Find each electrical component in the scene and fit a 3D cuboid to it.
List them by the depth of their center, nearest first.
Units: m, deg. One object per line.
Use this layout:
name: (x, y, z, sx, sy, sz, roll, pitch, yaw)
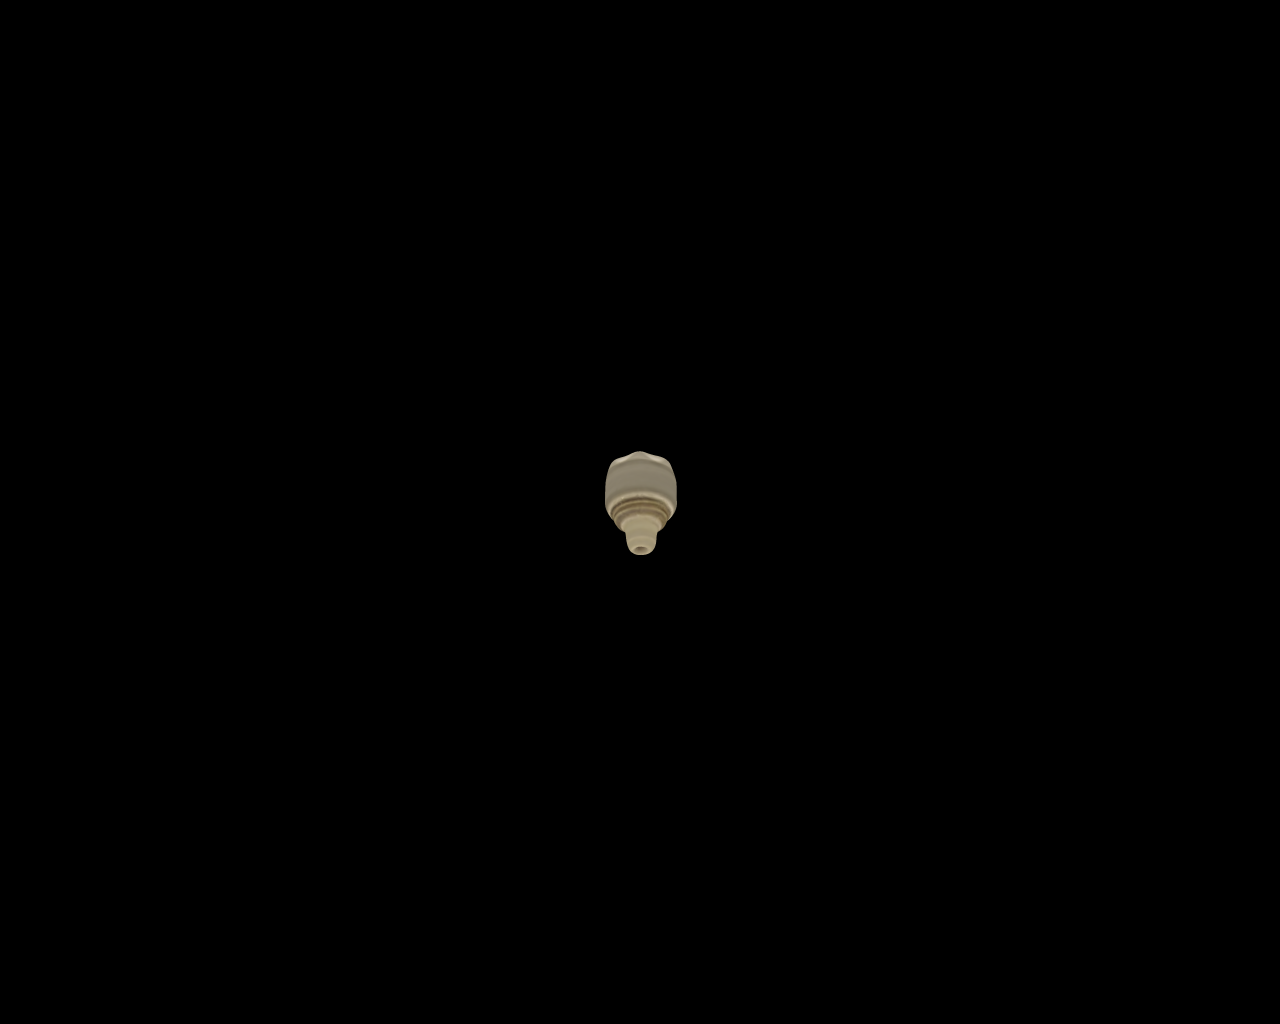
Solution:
electrical component: (0.001, -0.003, 0.650, 0.043, 0.062, 0.043, 0, -32, 0)
